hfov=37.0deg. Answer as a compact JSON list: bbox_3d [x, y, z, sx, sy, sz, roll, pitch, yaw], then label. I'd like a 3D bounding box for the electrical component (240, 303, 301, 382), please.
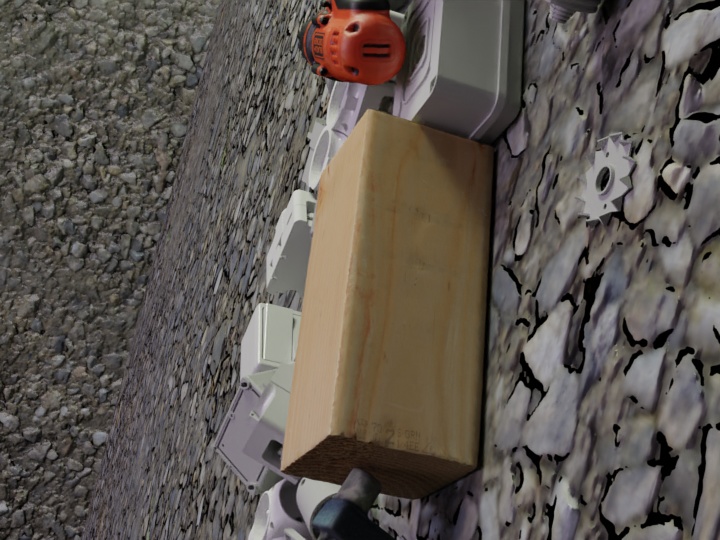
[{"bbox_3d":[-0.068,0.072,0.953,0.096,0.062,0.061,-96,25,-50],"label":"electrical component"}]

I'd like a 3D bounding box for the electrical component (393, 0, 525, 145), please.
[{"bbox_3d":[0.063,-0.134,0.691,0.078,0.057,0.113,132,149,-58],"label":"electrical component"}]

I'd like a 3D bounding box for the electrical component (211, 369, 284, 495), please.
[{"bbox_3d":[-0.068,0.125,0.883,0.062,0.061,0.096,42,121,30],"label":"electrical component"}]

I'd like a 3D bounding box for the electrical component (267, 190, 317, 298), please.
[{"bbox_3d":[-0.051,-0.024,1.000,0.055,0.050,0.089,-96,26,-51],"label":"electrical component"}]

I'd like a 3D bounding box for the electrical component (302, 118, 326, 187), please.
[{"bbox_3d":[-0.025,-0.103,0.997,0.081,0.042,0.063,-133,57,-72],"label":"electrical component"}]

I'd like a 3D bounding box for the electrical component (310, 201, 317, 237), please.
[{"bbox_3d":[-0.018,-0.056,0.932,0.040,0.040,0.078,149,134,-68],"label":"electrical component"}]

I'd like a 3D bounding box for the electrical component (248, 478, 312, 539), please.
[{"bbox_3d":[-0.055,0.209,0.821,0.077,0.044,0.079,120,157,-43],"label":"electrical component"}]

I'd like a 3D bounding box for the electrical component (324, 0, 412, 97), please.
[{"bbox_3d":[0.008,-0.216,0.960,0.073,0.052,0.138,-105,33,-60],"label":"electrical component"}]

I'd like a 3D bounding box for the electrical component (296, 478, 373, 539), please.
[{"bbox_3d":[-0.022,0.160,0.751,0.081,0.043,0.043,-143,68,-73],"label":"electrical component"}]

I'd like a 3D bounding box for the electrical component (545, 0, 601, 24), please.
[{"bbox_3d":[0.119,-0.166,0.555,0.043,0.043,0.081,-102,30,-57],"label":"electrical component"}]

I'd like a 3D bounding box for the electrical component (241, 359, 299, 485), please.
[{"bbox_3d":[-0.047,0.104,0.806,0.089,0.056,0.050,-58,-1,-45],"label":"electrical component"}]

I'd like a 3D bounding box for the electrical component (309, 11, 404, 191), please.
[{"bbox_3d":[0.011,-0.129,0.857,0.089,0.062,0.150,-127,53,-70],"label":"electrical component"}]

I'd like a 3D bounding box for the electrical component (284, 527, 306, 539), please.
[{"bbox_3d":[-0.039,0.221,0.700,0.121,0.063,0.078,173,88,-73],"label":"electrical component"}]
